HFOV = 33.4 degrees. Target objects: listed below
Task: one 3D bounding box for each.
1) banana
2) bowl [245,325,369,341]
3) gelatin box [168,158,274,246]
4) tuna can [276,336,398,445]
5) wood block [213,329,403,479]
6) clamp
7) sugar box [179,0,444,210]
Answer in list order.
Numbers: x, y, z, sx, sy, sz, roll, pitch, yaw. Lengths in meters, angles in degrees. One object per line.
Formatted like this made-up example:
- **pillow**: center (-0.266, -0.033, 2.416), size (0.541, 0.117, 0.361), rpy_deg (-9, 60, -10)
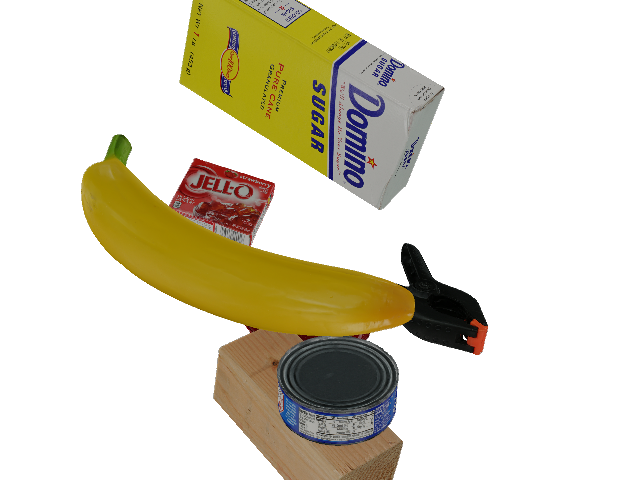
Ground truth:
- **banana**: center (-0.051, 0.003, 0.519), size (0.198, 0.069, 0.037), rpy_deg (30, -30, 22)
- **bowl**: center (-0.020, 0.123, 1.335), size (0.162, 0.055, 0.162), rpy_deg (6, 22, -2)
- **gelatin box**: center (-0.099, -0.038, 1.067), size (0.089, 0.073, 0.030), rpy_deg (19, -38, 5)
- **tuna can**: center (0.012, 0.105, 0.754), size (0.086, 0.034, 0.086), rpy_deg (0, 31, 0)
- **wood block**: center (-0.017, 0.192, 1.149), size (0.090, 0.090, 0.206), rpy_deg (-23, 50, -33)
- **clamp**: center (0.099, 0.052, 1.027), size (0.172, 0.039, 0.120), rpy_deg (30, 42, 32)
- **sugar box**: center (-0.011, -0.105, 0.723), size (0.176, 0.093, 0.048), rpy_deg (35, 49, 16)
